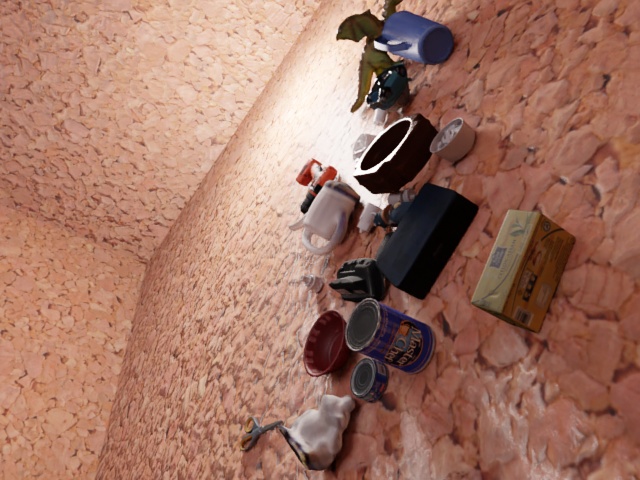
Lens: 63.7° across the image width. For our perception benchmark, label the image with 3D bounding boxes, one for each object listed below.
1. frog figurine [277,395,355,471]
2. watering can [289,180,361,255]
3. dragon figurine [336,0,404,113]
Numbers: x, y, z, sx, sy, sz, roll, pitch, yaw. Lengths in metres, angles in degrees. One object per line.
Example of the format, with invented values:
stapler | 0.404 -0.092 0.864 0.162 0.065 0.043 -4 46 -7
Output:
frog figurine | 0.011 0.395 1.082 0.161 0.122 0.137 -32 7 -20
watering can | 0.005 -0.077 1.521 0.224 0.103 0.351 -60 26 1
dragon figurine | 0.151 -0.620 1.647 0.406 0.240 0.124 -52 31 16
